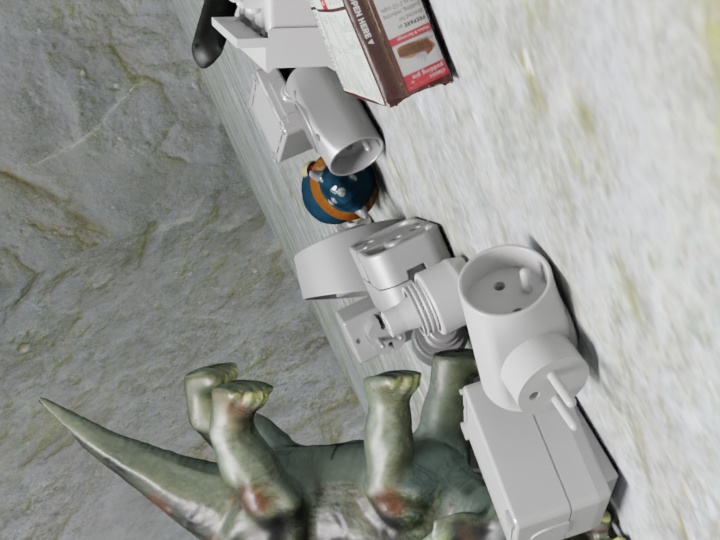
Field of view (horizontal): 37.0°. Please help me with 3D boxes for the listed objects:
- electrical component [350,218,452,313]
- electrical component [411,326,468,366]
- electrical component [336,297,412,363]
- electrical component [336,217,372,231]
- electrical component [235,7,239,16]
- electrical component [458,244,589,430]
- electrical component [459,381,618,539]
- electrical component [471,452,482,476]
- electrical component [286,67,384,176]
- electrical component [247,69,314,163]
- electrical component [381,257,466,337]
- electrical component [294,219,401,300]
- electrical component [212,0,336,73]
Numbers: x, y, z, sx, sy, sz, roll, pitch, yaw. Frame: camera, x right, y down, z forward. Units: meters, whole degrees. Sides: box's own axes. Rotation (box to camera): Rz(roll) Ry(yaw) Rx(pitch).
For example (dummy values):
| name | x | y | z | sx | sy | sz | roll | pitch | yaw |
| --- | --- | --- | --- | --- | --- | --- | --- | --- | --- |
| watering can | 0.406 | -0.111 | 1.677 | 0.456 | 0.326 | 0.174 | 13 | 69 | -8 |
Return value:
| name | x | y | z | sx | sy | sz | roll | pitch | yaw |
| --- | --- | --- | --- | --- | --- | --- | --- | --- | --- |
| electrical component | 0.033 | 0.003 | 0.743 | 0.095 | 0.054 | 0.059 | -144 | 30 | -79 |
| electrical component | 0.058 | 0.046 | 0.772 | 0.078 | 0.040 | 0.040 | 87 | 157 | -77 |
| electrical component | 0.021 | 0.057 | 1.031 | 0.076 | 0.066 | 0.047 | -130 | 16 | -70 |
| electrical component | 0.001 | -0.019 | 1.020 | 0.044 | 0.044 | 0.065 | -125 | 15 | -59 |
| electrical component | -0.082 | -0.219 | 0.896 | 0.045 | 0.045 | 0.055 | 71 | 172 | -49 |
| electrical component | 0.081 | 0.040 | 0.504 | 0.077 | 0.044 | 0.079 | 71 | 172 | -47 |
| electrical component | 0.094 | 0.094 | 0.580 | 0.061 | 0.061 | 0.096 | 78 | 173 | -61 |
| electrical component | 0.084 | 0.146 | 0.830 | 0.063 | 0.081 | 0.042 | -87 | -19 | -49 |
| electrical component | -0.017 | -0.104 | 0.792 | 0.077 | 0.044 | 0.079 | 62 | 175 | 23 |
| electrical component | -0.054 | -0.142 | 0.918 | 0.061 | 0.061 | 0.096 | 64 | 167 | 7 |
| electrical component | 0.044 | 0.021 | 0.674 | 0.043 | 0.062 | 0.043 | 155 | 90 | -85 |
| electrical component | 0.000 | 0.000 | 0.842 | 0.099 | 0.099 | 0.064 | 106 | 145 | -82 |
| electrical component | -0.051 | -0.170 | 0.703 | 0.121 | 0.079 | 0.063 | -128 | 35 | -66 |
